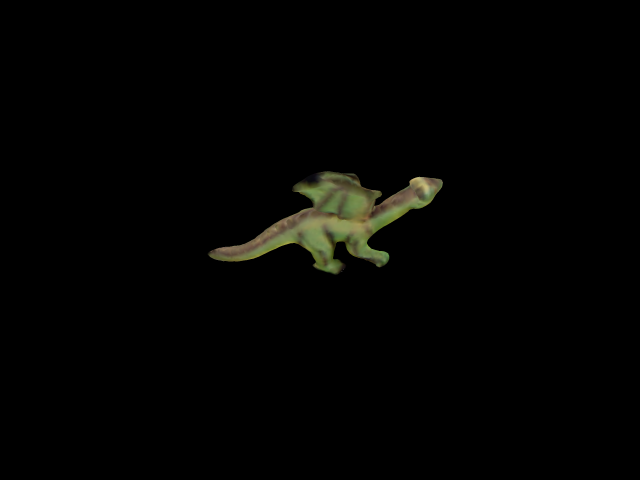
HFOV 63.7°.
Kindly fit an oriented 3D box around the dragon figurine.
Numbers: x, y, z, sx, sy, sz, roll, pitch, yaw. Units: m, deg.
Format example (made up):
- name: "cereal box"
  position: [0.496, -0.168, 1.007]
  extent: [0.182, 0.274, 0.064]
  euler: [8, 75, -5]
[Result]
- name: "dragon figurine"
  position: [0.003, -0.043, 0.850]
  extent: [0.411, 0.125, 0.237]
  euler: [-8, -32, -5]
